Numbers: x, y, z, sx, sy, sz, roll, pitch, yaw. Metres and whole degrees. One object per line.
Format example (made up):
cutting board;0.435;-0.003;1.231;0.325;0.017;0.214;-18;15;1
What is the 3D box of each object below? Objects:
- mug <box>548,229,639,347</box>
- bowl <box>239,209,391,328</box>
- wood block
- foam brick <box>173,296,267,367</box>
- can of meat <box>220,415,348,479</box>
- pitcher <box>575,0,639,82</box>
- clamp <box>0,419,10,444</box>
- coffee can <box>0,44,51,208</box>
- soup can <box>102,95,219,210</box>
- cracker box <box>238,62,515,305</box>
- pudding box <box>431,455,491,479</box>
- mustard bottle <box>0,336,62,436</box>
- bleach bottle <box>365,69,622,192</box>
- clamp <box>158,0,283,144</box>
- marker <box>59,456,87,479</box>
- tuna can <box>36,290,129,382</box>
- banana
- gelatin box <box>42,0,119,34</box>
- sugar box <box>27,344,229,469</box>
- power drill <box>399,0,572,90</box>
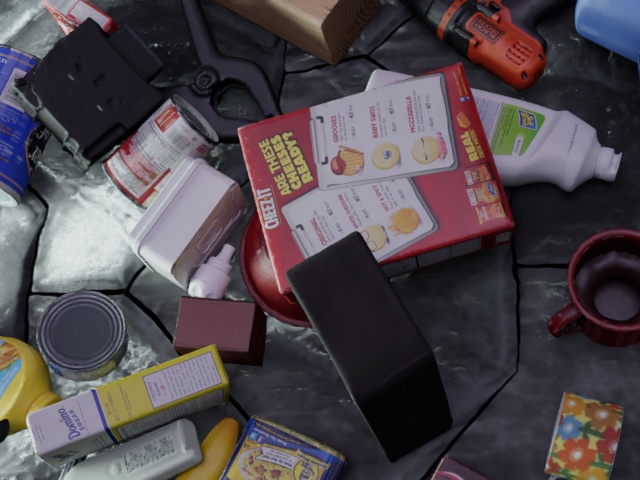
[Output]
mug;0.255;0.053;0.948;0.117;0.081;0.093;-32;67;-2
bowl;-0.007;0.001;1.035;0.162;0.055;0.162;-4;69;10
wood block;-0.049;-0.282;1.131;0.206;0.090;0.090;32;79;20
foam brick;-0.094;0.087;1.020;0.078;0.053;0.051;4;70;12
can of meat;-0.035;0.215;0.959;0.102;0.057;0.084;22;73;17
pitcher;0.363;-0.190;0.999;0.243;0.145;0.149;29;39;23
clamp;-0.360;0.215;1.007;0.120;0.039;0.171;19;97;24
coffee can;-0.334;-0.119;1.118;0.103;0.102;0.140;16;73;16
soup can;-0.160;-0.088;1.077;0.102;0.068;0.068;-42;67;11
cracker box;0.051;-0.049;0.969;0.214;0.072;0.164;-17;73;4
pudding box;0.135;0.251;0.913;0.113;0.039;0.090;28;77;8
mustard bottle;-0.323;0.137;1.043;0.192;0.058;0.096;26;77;19
bleach bottle;0.161;-0.092;1.034;0.251;0.068;0.102;15;75;14
clamp;-0.116;-0.173;1.128;0.210;0.036;0.164;26;86;18
marker;-0.231;0.202;1.022;0.020;0.020;0.121;13;73;15
tuna can;-0.231;0.095;1.044;0.086;0.034;0.086;1;62;-2
banana;-0.148;0.241;0.981;0.198;0.037;0.070;-33;67;-2
gelatin box;-0.251;-0.230;1.160;0.089;0.073;0.030;35;80;20
sugar box;-0.171;0.152;0.968;0.176;0.093;0.048;-17;73;-11
power drill;0.196;-0.266;1.096;0.184;0.057;0.187;41;84;18
